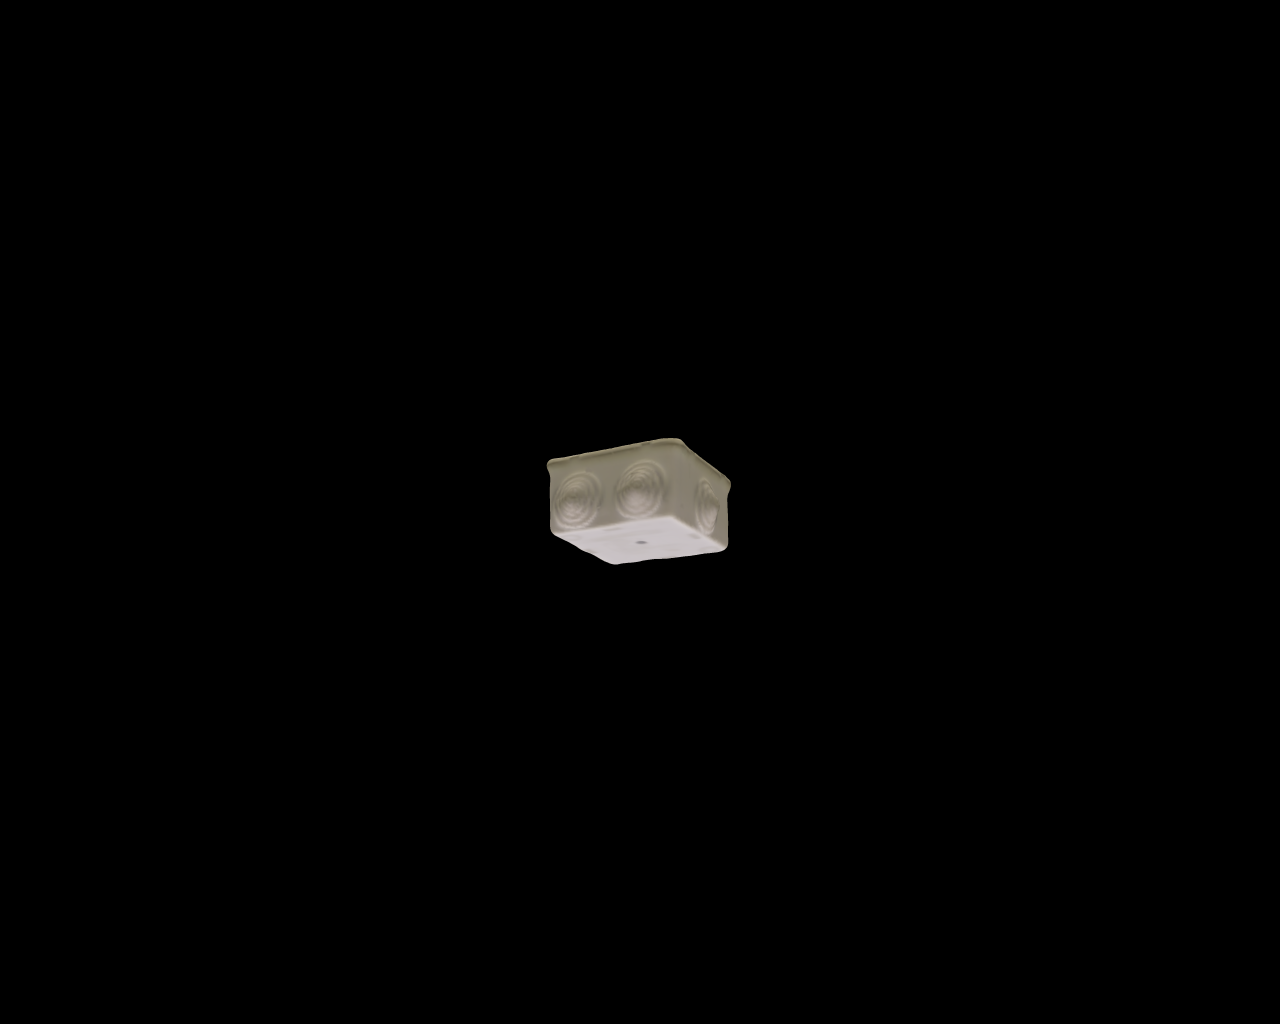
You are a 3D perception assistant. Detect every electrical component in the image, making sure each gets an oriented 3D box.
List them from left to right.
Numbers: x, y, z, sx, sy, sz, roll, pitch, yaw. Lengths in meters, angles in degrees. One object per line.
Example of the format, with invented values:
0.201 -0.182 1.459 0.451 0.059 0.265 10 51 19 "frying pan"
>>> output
0.001 -0.003 0.650 0.100 0.048 0.099 -8 -19 25 "electrical component"
